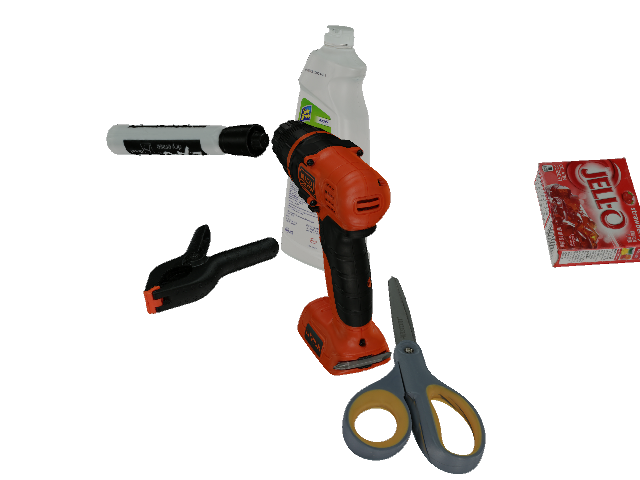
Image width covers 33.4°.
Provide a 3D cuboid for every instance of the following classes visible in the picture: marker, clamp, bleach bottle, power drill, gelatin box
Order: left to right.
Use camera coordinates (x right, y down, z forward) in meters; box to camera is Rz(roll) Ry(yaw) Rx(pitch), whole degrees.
[{"bbox_3d":[-0.080,-0.060,0.634,0.121,0.020,0.020,5,3,37],"label":"marker"},{"bbox_3d":[-0.129,0.032,1.212,0.120,0.039,0.171,0,30,31],"label":"clamp"},{"bbox_3d":[0.006,0.003,0.887,0.057,0.188,0.185,-13,25,-15],"label":"power drill"},{"bbox_3d":[0.015,-0.098,1.131,0.103,0.251,0.067,22,24,40],"label":"bleach bottle"},{"bbox_3d":[0.216,-0.024,0.855,0.073,0.089,0.030,-3,-34,-1],"label":"gelatin box"}]

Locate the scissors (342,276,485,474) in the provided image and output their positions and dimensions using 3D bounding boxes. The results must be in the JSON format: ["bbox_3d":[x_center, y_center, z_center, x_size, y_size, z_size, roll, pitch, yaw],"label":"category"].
[{"bbox_3d":[0.043,0.084,0.709,0.096,0.016,0.202,-5,32,-18],"label":"scissors"}]
